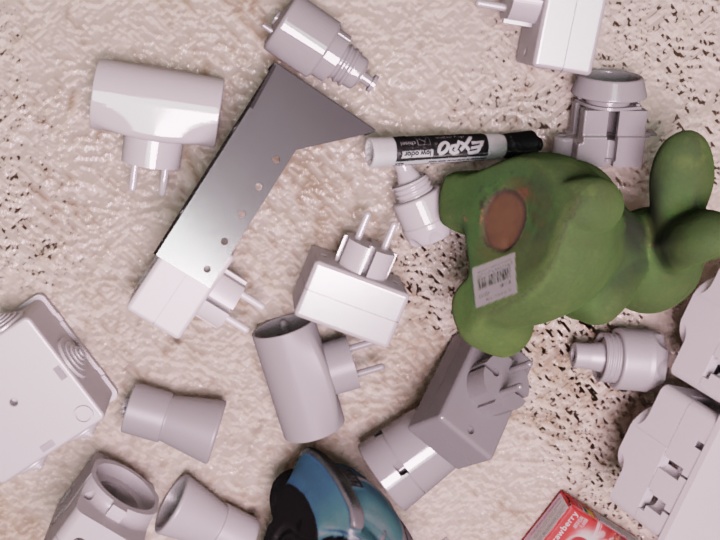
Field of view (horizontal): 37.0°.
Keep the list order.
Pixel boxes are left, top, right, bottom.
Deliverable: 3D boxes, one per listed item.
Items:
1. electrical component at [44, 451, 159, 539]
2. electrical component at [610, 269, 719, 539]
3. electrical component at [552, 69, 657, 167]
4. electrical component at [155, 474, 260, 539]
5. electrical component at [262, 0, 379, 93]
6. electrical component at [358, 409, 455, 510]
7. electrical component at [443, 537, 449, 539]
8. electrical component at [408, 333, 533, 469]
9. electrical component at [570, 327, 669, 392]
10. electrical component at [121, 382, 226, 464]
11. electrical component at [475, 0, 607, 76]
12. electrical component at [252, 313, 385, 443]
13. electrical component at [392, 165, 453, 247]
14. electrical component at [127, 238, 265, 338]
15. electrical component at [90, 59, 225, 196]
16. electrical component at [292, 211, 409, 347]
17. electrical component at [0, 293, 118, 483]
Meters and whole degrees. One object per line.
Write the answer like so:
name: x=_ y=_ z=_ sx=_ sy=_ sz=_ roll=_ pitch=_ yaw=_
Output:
electrical component: x=-0.170 y=0.163 z=0.708 sx=0.050 sy=0.089 sz=0.055 roll=35 pitch=99 yaw=-13
electrical component: x=0.252 y=0.089 z=0.723 sx=0.105 sy=0.060 sz=0.186 roll=14 pitch=104 yaw=-38
electrical component: x=0.159 y=-0.098 z=0.696 sx=0.066 sy=0.048 sz=0.055 roll=0 pitch=112 yaw=-5
electrical component: x=-0.103 y=0.175 z=0.744 sx=0.065 sy=0.044 sz=0.044 roll=32 pitch=99 yaw=-17
electrical component: x=-0.023 y=-0.137 z=0.670 sx=0.078 sy=0.040 sz=0.040 roll=32 pitch=99 yaw=-13
electrical component: x=0.033 y=0.128 z=0.738 sx=0.047 sy=0.055 sz=0.055 roll=-37 pitch=105 yaw=0
electrical component: x=0.082 y=0.304 z=0.784 sx=0.105 sy=0.060 sz=0.186 roll=-38 pitch=105 yaw=5
electrical component: x=0.084 y=0.077 z=0.700 sx=0.047 sy=0.076 sz=0.083 roll=40 pitch=54 yaw=-14
electrical component: x=0.177 y=0.061 z=0.740 sx=0.062 sy=0.043 sz=0.043 roll=5 pitch=104 yaw=-6
electrical component: x=-0.127 y=0.100 z=0.722 sx=0.065 sy=0.044 sz=0.044 roll=17 pitch=102 yaw=-5
electrical component: x=0.110 y=-0.170 z=0.671 sx=0.076 sy=0.047 sz=0.083 roll=8 pitch=104 yaw=-8
electrical component: x=-0.024 y=0.067 z=0.721 sx=0.079 sy=0.043 sz=0.077 roll=-16 pitch=105 yaw=-2
electrical component: x=0.037 y=-0.048 z=0.702 sx=0.035 sy=0.035 sz=0.061 roll=-24 pitch=102 yaw=1
electrical component: x=-0.099 y=0.012 z=0.698 sx=0.077 sy=0.047 sz=0.065 roll=33 pitch=99 yaw=-12
electrical component: x=-0.128 y=-0.086 z=0.671 sx=0.077 sy=0.043 sz=0.079 roll=8 pitch=103 yaw=-8
electrical component: x=0.000 y=0.000 z=0.704 sx=0.066 sy=0.047 sz=0.076 roll=20 pitch=102 yaw=-10
electrical component: x=-0.221 y=0.078 z=0.702 sx=0.100 sy=0.048 sz=0.099 roll=-33 pitch=105 yaw=3
